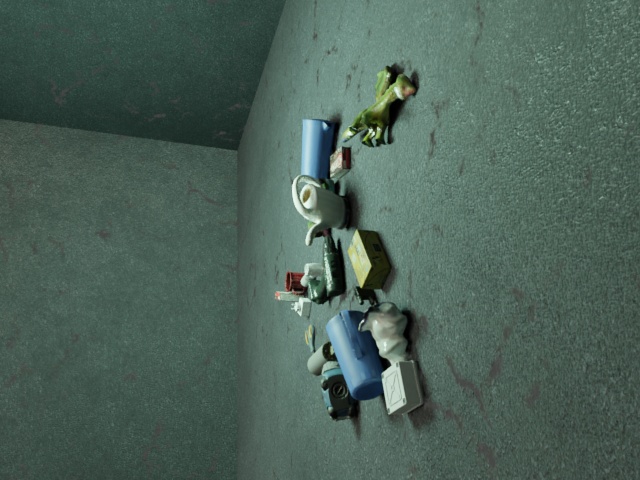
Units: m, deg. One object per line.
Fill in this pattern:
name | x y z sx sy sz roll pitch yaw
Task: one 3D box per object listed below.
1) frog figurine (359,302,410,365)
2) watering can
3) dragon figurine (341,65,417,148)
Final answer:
frog figurine | 0.192 0.249 1.377 0.161 0.124 0.134 43 126 21
watering can | 0.005 -0.090 1.798 0.102 0.223 0.356 -47 38 35
dragon figurine | 0.177 -0.428 1.627 0.243 0.121 0.412 -67 21 -1
